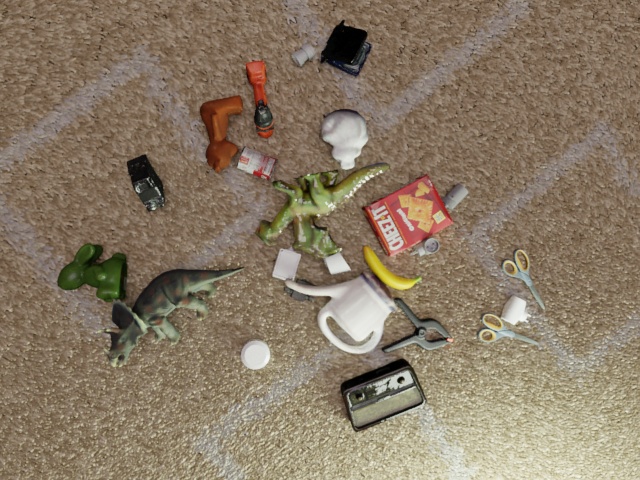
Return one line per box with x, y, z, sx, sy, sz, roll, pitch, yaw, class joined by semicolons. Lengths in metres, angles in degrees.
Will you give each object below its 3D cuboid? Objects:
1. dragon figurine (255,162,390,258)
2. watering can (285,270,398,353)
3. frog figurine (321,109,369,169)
0.004;-0.072;1.429;0.409;0.122;0.243;-8;90;13;dragon figurine
0.077;0.173;1.454;0.225;0.105;0.343;-42;111;-3;watering can
0.068;-0.286;1.463;0.137;0.122;0.161;7;78;-26;frog figurine
